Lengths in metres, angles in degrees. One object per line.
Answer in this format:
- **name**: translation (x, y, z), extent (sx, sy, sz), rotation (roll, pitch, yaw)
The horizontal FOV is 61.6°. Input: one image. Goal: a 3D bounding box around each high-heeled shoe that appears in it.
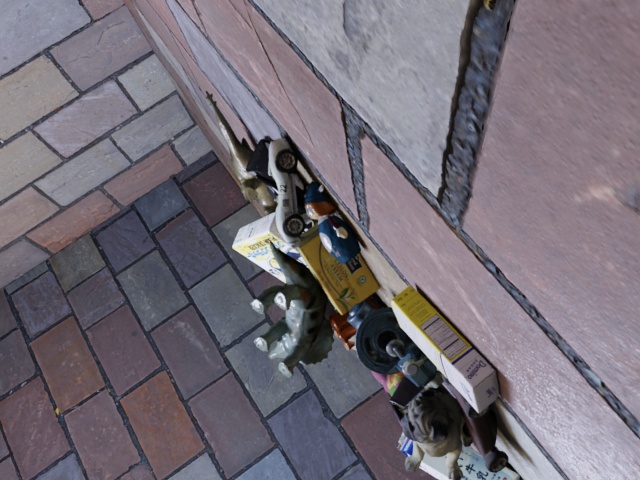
- **high-heeled shoe**: translation (-0.078, -0.140, 1.161), extent (0.145, 0.086, 0.249), rotation (26, -157, -20)

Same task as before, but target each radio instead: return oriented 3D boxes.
- **radio**: translation (0.248, 0.400, 1.191), extent (0.131, 0.073, 0.229), rotation (19, 152, 36)

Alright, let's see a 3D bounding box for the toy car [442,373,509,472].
- **toy car**: translation (0.245, 0.274, 0.832), extent (0.201, 0.053, 0.089), rotation (64, 176, -29)

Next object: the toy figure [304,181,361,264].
- **toy figure**: translation (0.016, -0.033, 0.953), extent (0.064, 0.058, 0.154), rotation (-35, 87, 45)

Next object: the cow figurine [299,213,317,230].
- **cow figurine**: translation (-0.001, -0.004, 1.178), extent (0.098, 0.068, 0.167), rotation (41, 167, 42)

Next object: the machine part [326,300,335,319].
- **machine part**: translation (-0.003, 0.147, 1.313), extent (0.079, 0.079, 0.243), rotation (52, 162, 29)

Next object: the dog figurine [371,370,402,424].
- **dog figurine**: translation (0.233, 0.422, 1.458), extent (0.219, 0.108, 0.191), rotation (56, 175, 13)

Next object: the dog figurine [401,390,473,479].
- **dog figurine**: translation (0.201, 0.295, 0.923), extent (0.172, 0.121, 0.190), rotation (-79, -18, -49)

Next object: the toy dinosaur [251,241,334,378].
- **toy dinosaur**: translation (-0.042, 0.143, 1.147), extent (0.131, 0.192, 0.404), rotation (27, 129, 25)

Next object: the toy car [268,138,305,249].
- **toy car**: translation (-0.061, -0.084, 0.981), extent (0.073, 0.056, 0.201), rotation (-125, 28, -84)

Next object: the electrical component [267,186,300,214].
- **electrical component**: translation (-0.081, -0.110, 1.254), extent (0.134, 0.058, 0.115), rotation (54, 172, 3)

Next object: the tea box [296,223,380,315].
- **tea box**: translation (0.031, 0.049, 1.057), extent (0.169, 0.098, 0.068), rotation (56, 174, -18)

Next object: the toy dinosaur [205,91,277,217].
- **toy dinosaur**: translation (-0.179, -0.177, 1.442), extent (0.199, 0.105, 0.470), rotation (53, 169, 52)

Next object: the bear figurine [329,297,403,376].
- **bear figurine**: translation (0.125, 0.226, 1.157), extent (0.196, 0.132, 0.120), rotation (59, 178, 26)

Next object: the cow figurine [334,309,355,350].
- **cow figurine**: translation (0.106, 0.225, 1.401), extent (0.086, 0.127, 0.194), rotation (50, 158, 35)

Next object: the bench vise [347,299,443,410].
- **bench vise**: translation (0.146, 0.204, 0.939), extent (0.223, 0.129, 0.241), rotation (53, 178, -7)
